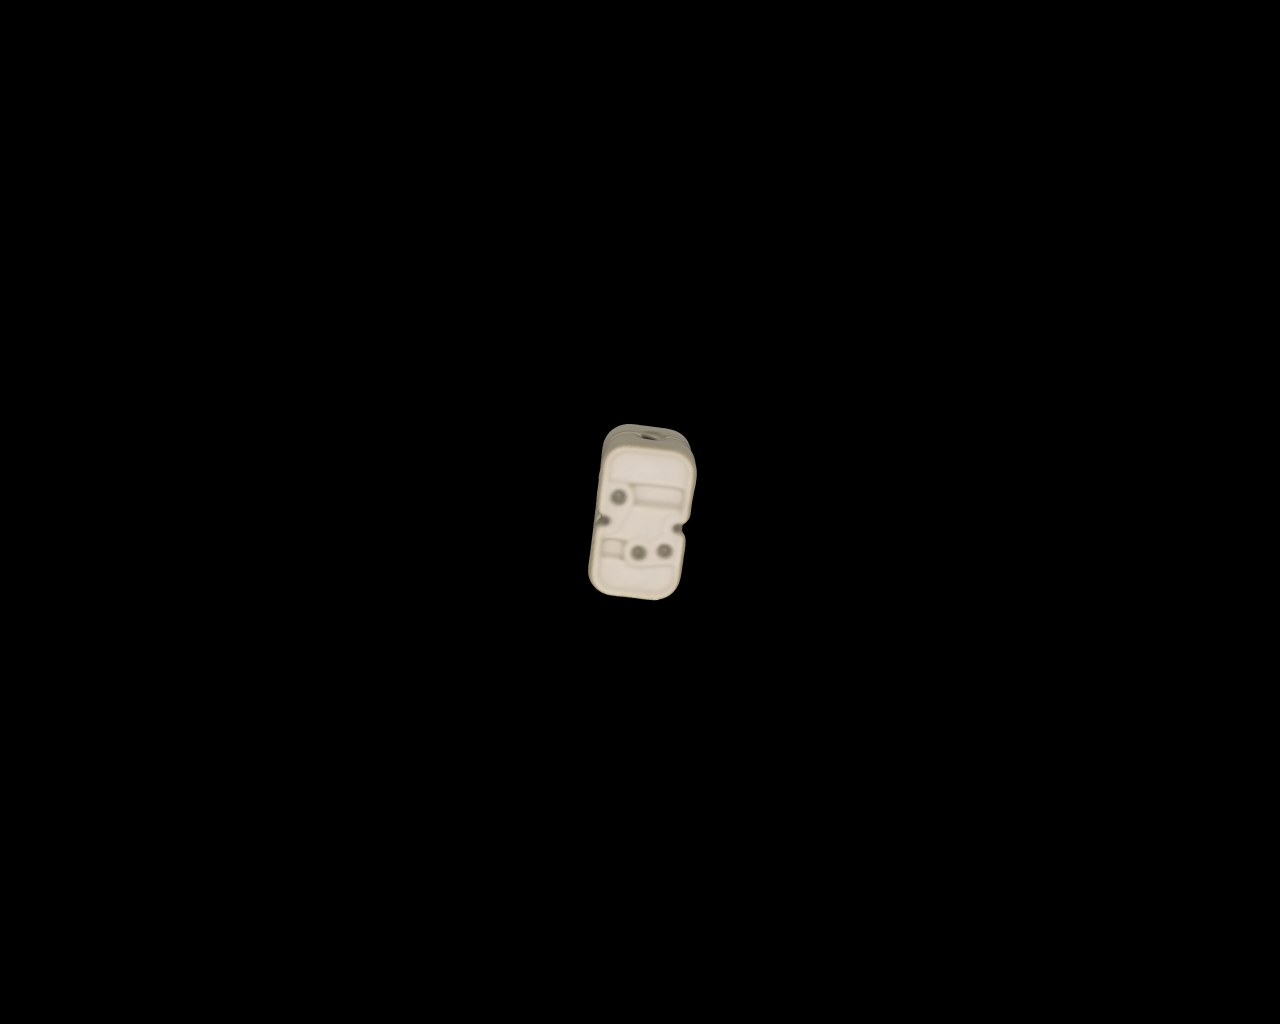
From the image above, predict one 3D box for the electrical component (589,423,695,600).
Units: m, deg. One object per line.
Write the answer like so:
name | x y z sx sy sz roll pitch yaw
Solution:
electrical component | 0.001 -0.003 0.650 0.054 0.095 0.059 7 20 -2
